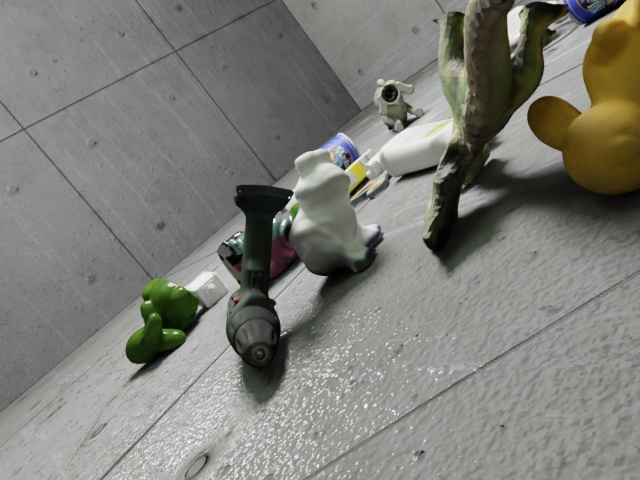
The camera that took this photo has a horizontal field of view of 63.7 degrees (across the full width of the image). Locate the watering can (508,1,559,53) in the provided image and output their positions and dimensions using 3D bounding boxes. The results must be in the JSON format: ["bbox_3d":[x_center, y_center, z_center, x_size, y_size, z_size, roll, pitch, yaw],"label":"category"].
[{"bbox_3d":[0.462,-0.498,1.267,0.223,0.103,0.353,-36,13,15],"label":"watering can"}]

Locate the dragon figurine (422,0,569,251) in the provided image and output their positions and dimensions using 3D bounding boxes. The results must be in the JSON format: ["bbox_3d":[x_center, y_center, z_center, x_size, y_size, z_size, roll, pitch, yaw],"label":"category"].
[{"bbox_3d":[0.148,-0.101,0.510,0.122,0.240,0.414,13,16,17],"label":"dragon figurine"}]

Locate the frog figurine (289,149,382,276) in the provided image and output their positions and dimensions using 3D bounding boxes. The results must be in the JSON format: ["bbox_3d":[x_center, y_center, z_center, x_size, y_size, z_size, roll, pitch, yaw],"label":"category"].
[{"bbox_3d":[0.002,-0.035,0.701,0.121,0.158,0.140,-28,14,46],"label":"frog figurine"}]
